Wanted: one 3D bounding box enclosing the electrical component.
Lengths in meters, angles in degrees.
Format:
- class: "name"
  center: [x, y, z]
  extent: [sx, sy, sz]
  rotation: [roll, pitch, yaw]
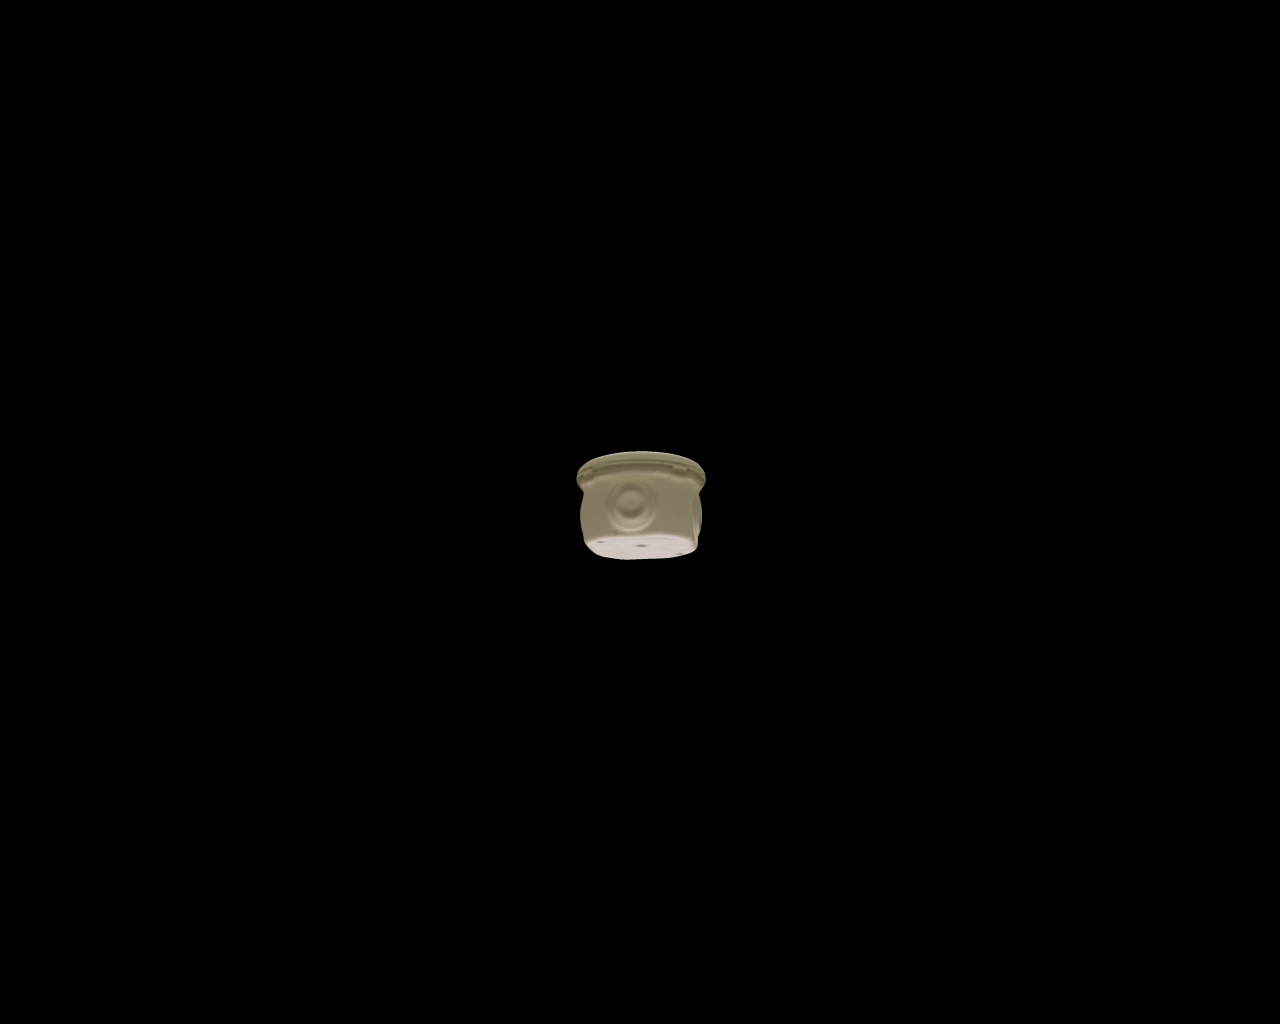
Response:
- class: "electrical component"
  center: [0.001, -0.003, 0.650]
  extent: [0.080, 0.051, 0.080]
  rotation: [0, -15, 0]
